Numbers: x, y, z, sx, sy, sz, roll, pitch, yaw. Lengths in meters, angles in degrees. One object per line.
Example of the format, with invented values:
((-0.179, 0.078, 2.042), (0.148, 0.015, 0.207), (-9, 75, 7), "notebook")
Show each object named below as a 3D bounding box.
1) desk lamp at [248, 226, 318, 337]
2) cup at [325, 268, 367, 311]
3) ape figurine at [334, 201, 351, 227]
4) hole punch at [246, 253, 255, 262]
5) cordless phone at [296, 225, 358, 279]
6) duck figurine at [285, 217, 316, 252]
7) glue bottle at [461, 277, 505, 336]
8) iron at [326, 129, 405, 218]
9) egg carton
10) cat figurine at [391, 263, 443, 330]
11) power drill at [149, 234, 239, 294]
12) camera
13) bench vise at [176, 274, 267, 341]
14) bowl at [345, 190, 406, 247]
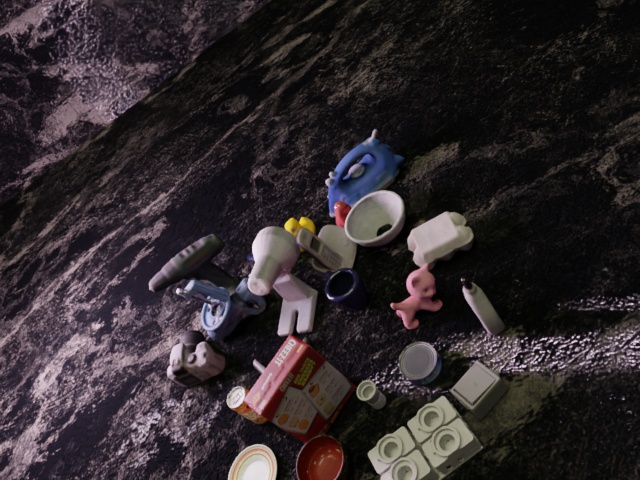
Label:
((-0.096, 0.101, 1.430), (0.117, 0.214, 0.203), (-16, 47, 26), "desk lamp")
((0.064, 0.122, 1.380), (0.092, 0.095, 0.117), (-47, 41, -7), "cup")
((0.070, -0.068, 1.543), (0.076, 0.092, 0.078), (-15, 48, 27), "ape figurine")
((-0.136, 0.045, 1.603), (0.108, 0.091, 0.101), (11, 63, 42), "hole punch")
((0.013, 0.005, 1.451), (0.094, 0.186, 0.147), (-10, 50, 31), "cordless phone")
((-0.063, -0.028, 1.614), (0.077, 0.086, 0.104), (-3, 54, 36), "duck figurine")
((0.312, 0.120, 1.133), (0.037, 0.174, 0.078), (-35, 41, 7), "glue bottle")
((0.098, -0.185, 1.583), (0.258, 0.142, 0.118), (-41, 41, 1), "iron")
((0.280, 0.001, 1.340), (0.150, 0.070, 0.107), (-30, 42, 13), "egg carton")
((0.209, 0.117, 1.256), (0.128, 0.118, 0.067), (-40, 41, 2), "cat figurine")
((-0.336, 0.102, 1.616), (0.230, 0.209, 0.075), (-48, 41, -7), "power drill")
((-0.337, 0.301, 1.527), (0.143, 0.101, 0.136), (-24, 44, 19), "camera")
((-0.262, 0.145, 1.513), (0.121, 0.220, 0.207), (26, 73, 47), "bench vise")
((0.153, -0.042, 1.470), (0.167, 0.075, 0.167), (-20, 45, 22), "bowl")
